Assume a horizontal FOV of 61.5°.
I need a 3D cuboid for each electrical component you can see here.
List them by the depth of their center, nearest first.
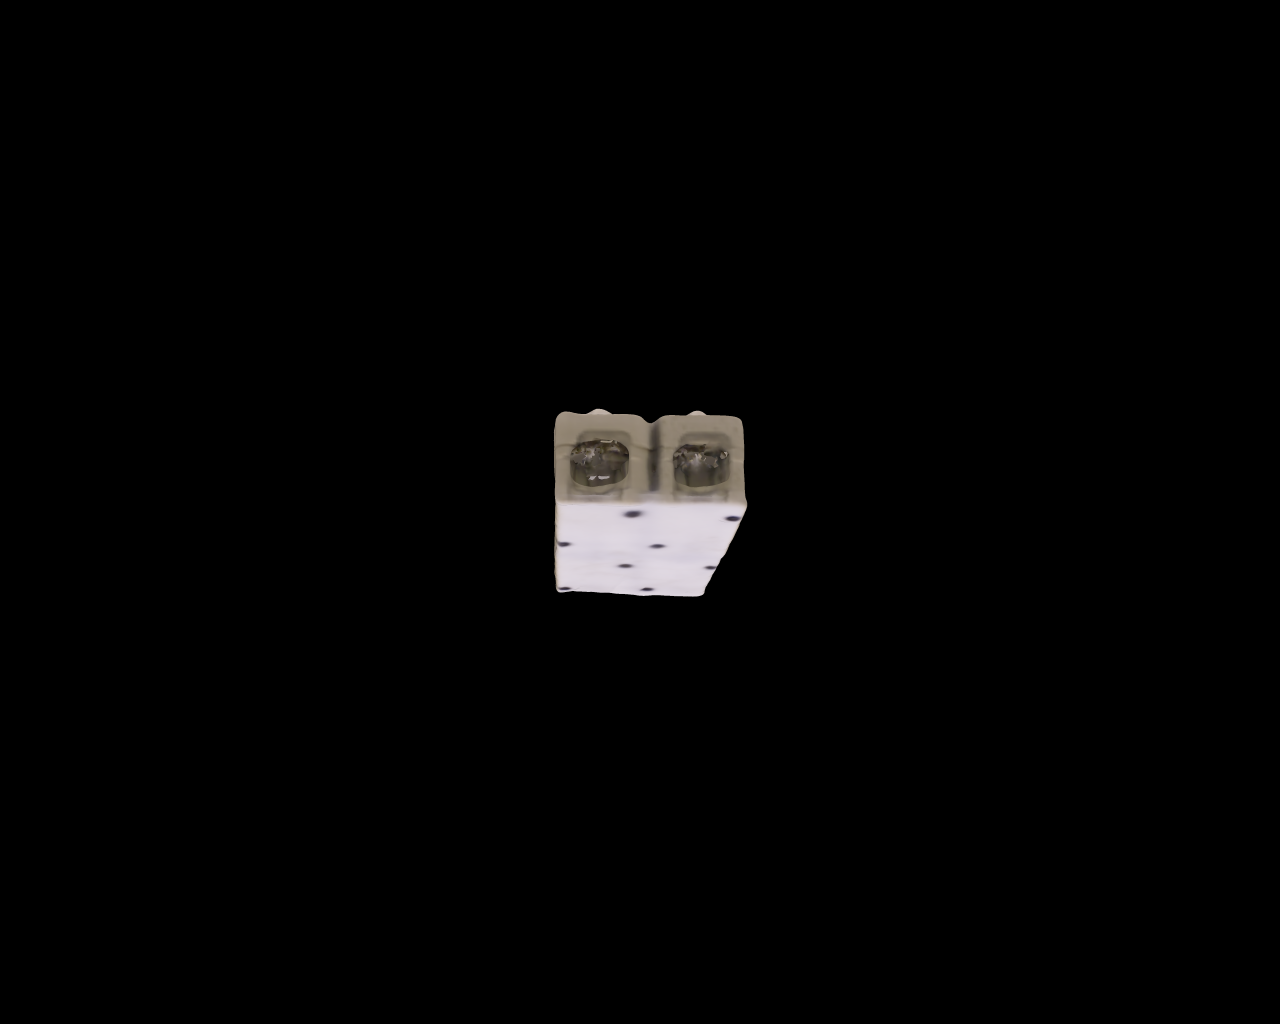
[{"bbox_3d":[0.001,-0.003,0.650,0.105,0.060,0.186,1,-19,-3],"label":"electrical component"}]
